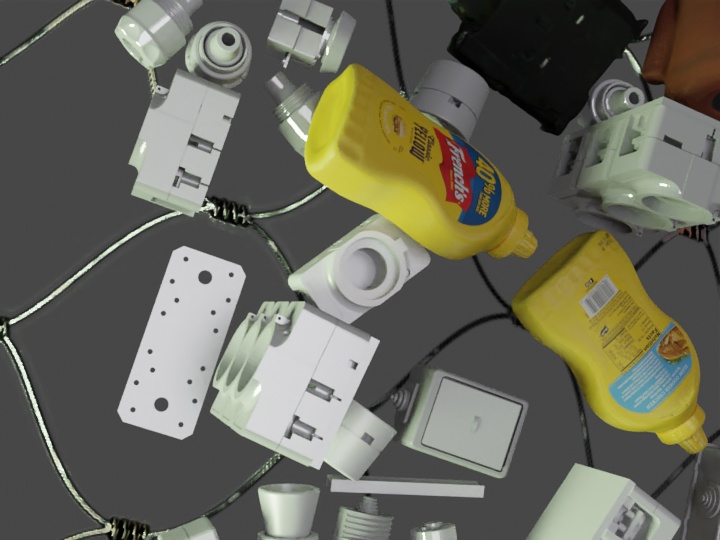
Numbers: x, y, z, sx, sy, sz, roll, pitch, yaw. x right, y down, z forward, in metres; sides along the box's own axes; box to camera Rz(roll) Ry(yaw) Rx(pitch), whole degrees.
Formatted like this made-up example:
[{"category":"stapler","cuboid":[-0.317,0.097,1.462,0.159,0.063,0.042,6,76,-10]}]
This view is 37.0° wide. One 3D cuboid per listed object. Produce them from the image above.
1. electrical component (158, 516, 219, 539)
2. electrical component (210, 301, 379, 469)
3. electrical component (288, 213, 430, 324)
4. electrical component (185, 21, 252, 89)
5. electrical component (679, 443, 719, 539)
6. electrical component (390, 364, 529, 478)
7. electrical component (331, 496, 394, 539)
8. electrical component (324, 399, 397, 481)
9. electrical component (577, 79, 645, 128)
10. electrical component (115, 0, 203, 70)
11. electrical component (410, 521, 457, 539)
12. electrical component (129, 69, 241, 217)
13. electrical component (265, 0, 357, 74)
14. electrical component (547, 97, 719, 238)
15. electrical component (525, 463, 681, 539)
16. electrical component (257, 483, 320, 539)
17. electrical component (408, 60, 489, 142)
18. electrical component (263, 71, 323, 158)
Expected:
[{"category":"electrical component","cuboid":[-0.127,0.229,0.753,0.076,0.047,0.083,-19,93,-15]},{"category":"electrical component","cuboid":[-0.052,0.071,0.725,0.062,0.150,0.089,28,81,-13]},{"category":"electrical component","cuboid":[0.000,0.000,0.791,0.089,0.056,0.050,-36,97,-13]},{"category":"electrical component","cuboid":[-0.098,-0.157,0.768,0.048,0.062,0.048,1,87,-15]},{"category":"electrical component","cuboid":[0.317,0.193,0.873,0.100,0.048,0.099,15,84,-14]},{"category":"electrical component","cuboid":[0.069,0.110,0.803,0.096,0.061,0.061,21,83,-13]},{"category":"electrical component","cuboid":[-0.001,0.207,0.789,0.043,0.043,0.081,15,84,-14]},{"category":"electrical component","cuboid":[-0.009,0.121,0.786,0.055,0.055,0.047,37,83,-11]},{"category":"electrical component","cuboid":[0.201,-0.129,0.847,0.043,0.062,0.043,1,88,-15]},{"category":"electrical component","cuboid":[-0.140,-0.177,0.767,0.062,0.043,0.043,-46,99,-13]},{"category":"electrical component","cuboid":[0.058,0.222,0.807,0.044,0.044,0.065,-6,85,-15]},{"category":"electrical component","cuboid":[-0.128,-0.091,0.763,0.056,0.050,0.089,20,83,-14]},{"category":"electrical component","cuboid":[-0.036,-0.175,0.795,0.055,0.048,0.066,21,83,-6]},{"category":"electrical component","cuboid":[0.215,-0.069,0.803,0.089,0.150,0.061,21,81,-13]},{"category":"electrical component","cuboid":[0.164,0.230,0.809,0.062,0.089,0.150,38,79,-10]},{"category":"electrical component","cuboid":[-0.052,0.185,0.776,0.045,0.045,0.055,2,88,-15]},{"category":"electrical component","cuboid":[0.066,-0.126,0.816,0.055,0.055,0.047,30,77,-12]},{"category":"electrical component","cuboid":[-0.044,-0.117,0.791,0.043,0.043,0.062,-43,97,-13]}]
